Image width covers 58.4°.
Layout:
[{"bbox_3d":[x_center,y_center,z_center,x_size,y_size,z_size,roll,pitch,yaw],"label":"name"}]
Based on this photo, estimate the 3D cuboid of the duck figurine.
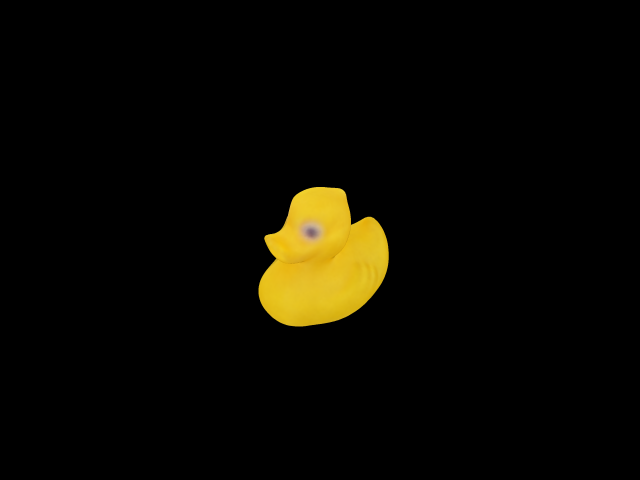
[{"bbox_3d":[0.004,0.001,0.400,0.105,0.086,0.077,-25,45,-28],"label":"duck figurine"}]
